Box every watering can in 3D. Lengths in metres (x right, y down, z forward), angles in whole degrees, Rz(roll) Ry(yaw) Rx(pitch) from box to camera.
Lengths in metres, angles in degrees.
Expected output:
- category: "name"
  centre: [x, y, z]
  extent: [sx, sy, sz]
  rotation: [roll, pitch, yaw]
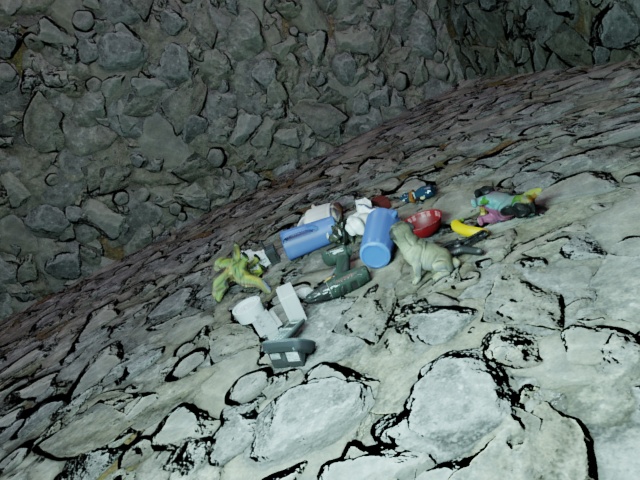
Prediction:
- category: "watering can"
  centre: [0.007, -0.122, 2.428]
  extent: [0.223, 0.102, 0.354]
  rotation: [-17, 22, 20]

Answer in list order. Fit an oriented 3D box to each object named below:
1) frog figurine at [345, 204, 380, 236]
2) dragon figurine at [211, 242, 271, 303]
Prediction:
- category: "frog figurine"
  centre: [0.171, -0.060, 2.063]
  extent: [0.138, 0.162, 0.120]
  rotation: [28, -33, 13]
- category: "dragon figurine"
  centre: [-0.349, 0.166, 2.138]
  extent: [0.120, 0.241, 0.418]
  rotation: [37, 10, -38]
